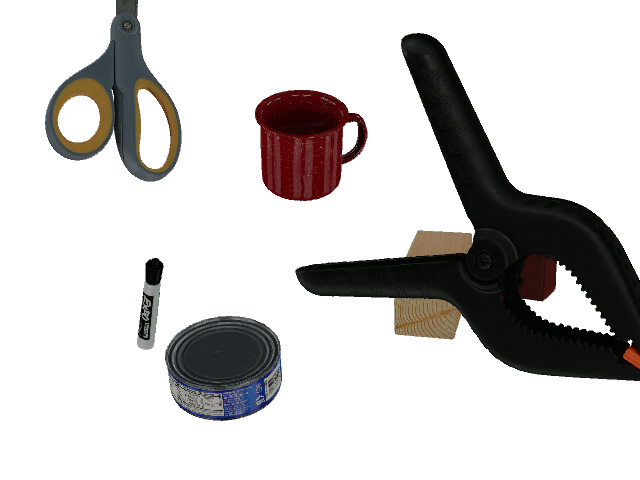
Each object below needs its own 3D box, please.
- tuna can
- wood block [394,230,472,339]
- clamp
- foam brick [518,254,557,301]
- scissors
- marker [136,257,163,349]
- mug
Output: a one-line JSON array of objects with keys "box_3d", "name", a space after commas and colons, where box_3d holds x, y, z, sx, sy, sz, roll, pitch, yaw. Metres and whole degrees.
[{"box_3d": [-0.071, 0.095, 0.797, 0.086, 0.034, 0.086, -2, 32, 1], "name": "tuna can"}, {"box_3d": [0.174, 0.063, 1.624, 0.091, 0.090, 0.206, 4, 22, 13], "name": "wood block"}, {"box_3d": [0.092, -0.003, 0.561, 0.210, 0.165, 0.036, 29, 25, 25], "name": "clamp"}, {"box_3d": [0.180, 0.009, 0.943, 0.053, 0.078, 0.051, 7, 16, 23], "name": "foam brick"}, {"box_3d": [-0.146, -0.131, 0.704, 0.096, 0.202, 0.016, -10, -14, -28], "name": "scissors"}, {"box_3d": [-0.183, 0.068, 1.148, 0.020, 0.121, 0.020, 8, 37, -7], "name": "marker"}, {"box_3d": [-0.008, -0.097, 1.078, 0.117, 0.081, 0.093, -14, 40, -19], "name": "mug"}]
